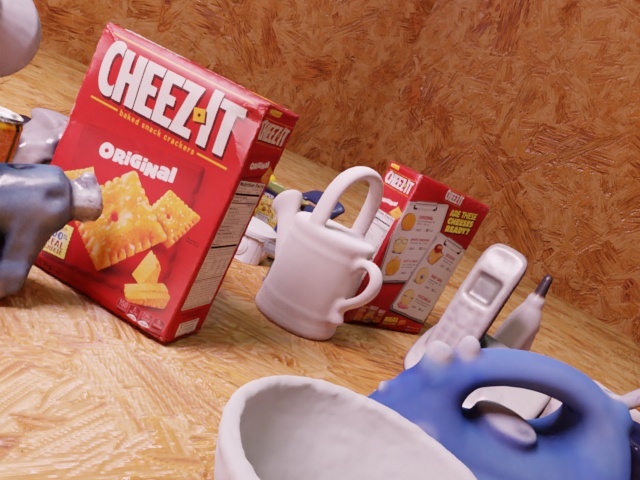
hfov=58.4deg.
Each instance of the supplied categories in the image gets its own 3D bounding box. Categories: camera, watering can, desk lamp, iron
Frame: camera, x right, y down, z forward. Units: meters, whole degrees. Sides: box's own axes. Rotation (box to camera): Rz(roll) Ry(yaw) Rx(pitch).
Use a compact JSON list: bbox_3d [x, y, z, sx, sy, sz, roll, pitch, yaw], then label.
[{"bbox_3d":[-0.303,-0.097,0.648,0.136,0.101,0.144,33,12,31],"label":"camera"},{"bbox_3d":[0.005,0.002,0.650,0.172,0.194,0.101,29,11,16],"label":"watering can"},{"bbox_3d":[-0.386,-0.191,0.593,0.118,0.213,0.203,23,11,-18],"label":"desk lamp"},{"bbox_3d":[0.135,0.141,0.439,0.259,0.141,0.118,23,11,-17],"label":"iron"}]

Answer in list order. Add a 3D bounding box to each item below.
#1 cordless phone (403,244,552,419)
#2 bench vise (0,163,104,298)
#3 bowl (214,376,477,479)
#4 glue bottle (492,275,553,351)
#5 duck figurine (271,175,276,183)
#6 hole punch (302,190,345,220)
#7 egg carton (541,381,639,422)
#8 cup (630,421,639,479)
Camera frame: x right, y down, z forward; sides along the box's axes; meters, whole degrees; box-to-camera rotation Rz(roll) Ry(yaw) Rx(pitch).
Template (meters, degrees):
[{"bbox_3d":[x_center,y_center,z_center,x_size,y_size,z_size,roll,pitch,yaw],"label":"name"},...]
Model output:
[{"bbox_3d":[0.189,0.107,0.609,0.147,0.185,0.094,33,13,33],"label":"cordless phone"},{"bbox_3d":[-0.248,-0.081,0.382,0.121,0.220,0.208,34,13,36],"label":"bench vise"},{"bbox_3d":[0.013,0.148,0.296,0.167,0.075,0.167,25,11,-5],"label":"bowl"},{"bbox_3d":[0.240,0.119,0.704,0.037,0.173,0.078,34,13,36],"label":"glue bottle"},{"bbox_3d":[-0.119,-0.091,1.094,0.077,0.086,0.105,32,12,29],"label":"duck figurine"},{"bbox_3d":[-0.019,-0.055,1.146,0.101,0.091,0.108,14,16,-48],"label":"hole punch"},{"bbox_3d":[0.335,0.220,0.727,0.151,0.069,0.107,21,12,-26],"label":"egg carton"},{"bbox_3d":[0.273,0.216,0.532,0.092,0.095,0.117,23,11,-19],"label":"cup"}]
